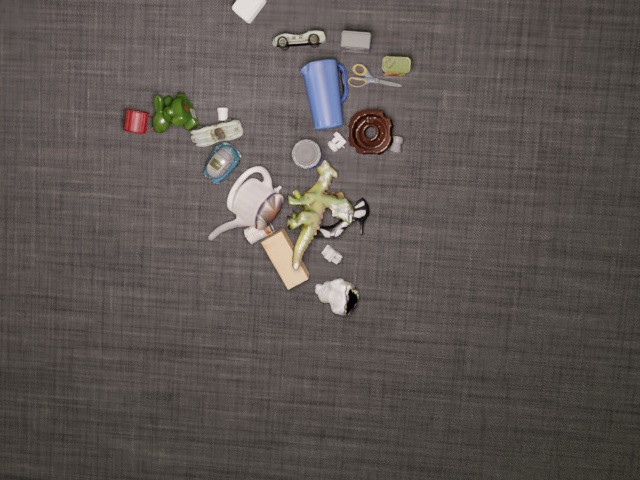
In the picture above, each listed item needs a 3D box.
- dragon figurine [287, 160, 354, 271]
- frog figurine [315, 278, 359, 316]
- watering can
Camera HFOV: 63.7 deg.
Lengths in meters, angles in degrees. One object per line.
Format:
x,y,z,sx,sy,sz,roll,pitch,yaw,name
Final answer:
0.006,-0.096,1.902,0.242,0.121,0.415,-5,76,5,dragon figurine
0.062,0.216,1.978,0.159,0.124,0.136,6,107,39,frog figurine
-0.274,-0.109,1.941,0.226,0.103,0.347,32,93,29,watering can
